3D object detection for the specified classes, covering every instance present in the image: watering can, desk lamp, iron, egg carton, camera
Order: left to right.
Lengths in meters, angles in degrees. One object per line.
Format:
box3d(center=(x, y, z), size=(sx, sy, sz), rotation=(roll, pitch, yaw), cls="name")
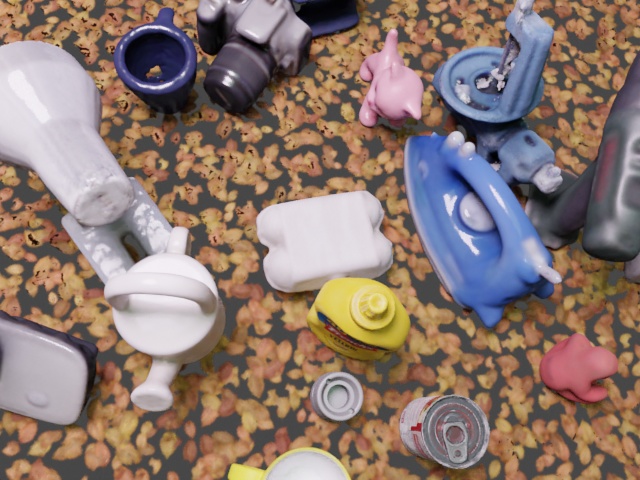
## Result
box3d(center=(-0.233, -0.063, 0.574), size=(0.118, 0.213, 0.203), rotation=(-37, 81, -15), cls="desk lamp")
box3d(center=(-0.145, 0.072, 0.555), size=(0.101, 0.194, 0.173), rotation=(-16, 76, -11), cls="watering can")
box3d(center=(-0.097, -0.238, 0.699), size=(0.143, 0.101, 0.137), rotation=(29, 73, 2), cls="camera")
box3d(center=(0.006, 0.002, 0.658), size=(0.150, 0.069, 0.107), rotation=(-11, 75, -10), cls="egg carton")
box3d(center=(0.178, -0.038, 0.652), size=(0.119, 0.141, 0.258), rotation=(-26, 78, -13), cls="iron")

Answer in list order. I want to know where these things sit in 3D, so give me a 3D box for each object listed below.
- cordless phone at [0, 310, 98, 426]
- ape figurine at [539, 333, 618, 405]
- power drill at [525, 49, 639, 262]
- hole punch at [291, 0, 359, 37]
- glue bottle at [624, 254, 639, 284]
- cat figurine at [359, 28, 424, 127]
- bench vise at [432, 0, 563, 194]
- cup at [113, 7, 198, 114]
box3d(center=(-0.296, 0.114, 0.531), size=(0.147, 0.185, 0.094), rotation=(16, 73, -1), cls="cordless phone")
box3d(center=(0.296, 0.142, 0.640), size=(0.076, 0.092, 0.078), rotation=(6, 73, -4), cls="ape figurine")
box3d(center=(0.313, -0.077, 0.644), size=(0.075, 0.208, 0.230), rotation=(14, 73, -2), cls="power drill")
box3d(center=(-0.004, -0.332, 0.742), size=(0.109, 0.091, 0.101), rotation=(-19, 77, -11), cls="hole punch")
box3d(center=(0.429, 0.018, 0.649), size=(0.078, 0.173, 0.037), rotation=(12, 73, -3), cls="glue bottle")
box3d(center=(0.089, -0.193, 0.699), size=(0.067, 0.117, 0.128), rotation=(1, 74, -6), cls="cat figurine")
box3d(center=(0.229, -0.164, 0.654), size=(0.207, 0.219, 0.122), rotation=(44, 74, 7), cls="bench vise")
box3d(center=(-0.187, -0.205, 0.682), size=(0.091, 0.095, 0.118), rotation=(6, 73, -4), cls="cup")
